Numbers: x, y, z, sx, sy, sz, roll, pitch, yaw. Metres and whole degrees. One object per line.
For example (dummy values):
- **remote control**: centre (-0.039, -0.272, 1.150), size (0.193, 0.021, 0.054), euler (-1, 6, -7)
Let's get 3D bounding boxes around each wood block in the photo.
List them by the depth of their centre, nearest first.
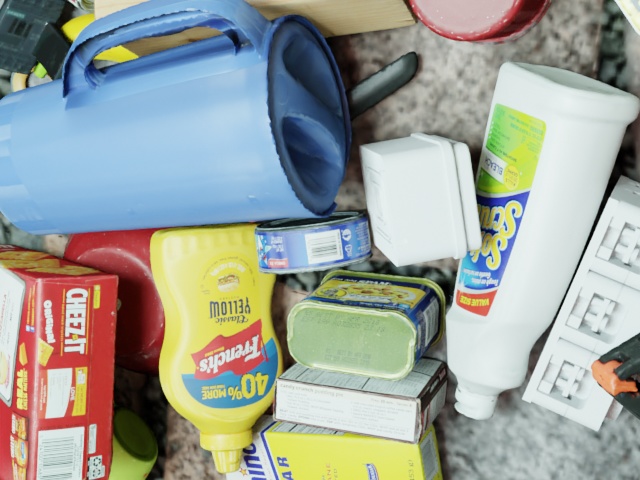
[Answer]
- **wood block**: centre (-0.044, -0.188, 0.735), size (0.206, 0.090, 0.090), euler (-5, 84, 15)

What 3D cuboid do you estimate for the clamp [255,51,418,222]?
- **clamp**: centre (-0.020, -0.097, 0.791), size (0.120, 0.039, 0.171), euler (39, 98, 16)

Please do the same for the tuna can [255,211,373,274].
- **tuna can**: centre (-0.005, 0.001, 0.789), size (0.086, 0.086, 0.034), euler (-5, 97, 22)

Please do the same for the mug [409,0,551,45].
- **mug**: centre (0.109, -0.185, 0.706), size (0.093, 0.081, 0.117), euler (28, 111, 12)

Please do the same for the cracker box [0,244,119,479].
- **cracker box**: centre (-0.236, 0.094, 0.847), size (0.214, 0.071, 0.164), euler (10, 99, 53)

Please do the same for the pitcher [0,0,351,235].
- **pitcher**: centre (-0.112, -0.076, 0.733), size (0.243, 0.144, 0.149), euler (-7, 93, 23)

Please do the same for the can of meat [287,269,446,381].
- **can of meat**: centre (0.035, 0.062, 0.792), size (0.102, 0.083, 0.057), euler (6, 105, 19)

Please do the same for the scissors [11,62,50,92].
- **scissors**: centre (-0.179, -0.099, 0.872), size (0.202, 0.016, 0.096), euler (1, 103, 20)

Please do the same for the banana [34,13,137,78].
- **banana**: centre (-0.132, -0.135, 0.835), size (0.198, 0.037, 0.070), euler (20, 124, 15)

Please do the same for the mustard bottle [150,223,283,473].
- **mustard bottle**: centre (-0.077, 0.084, 0.825), size (0.058, 0.096, 0.191), euler (4, 98, 63)

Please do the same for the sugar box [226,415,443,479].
- **sugar box**: centre (0.009, 0.190, 0.844), size (0.176, 0.048, 0.093), euler (-4, 102, 26)

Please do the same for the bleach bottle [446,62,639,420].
- **bleach bottle**: centre (0.139, 0.011, 0.735), size (0.068, 0.103, 0.251), euler (3, 110, -24)

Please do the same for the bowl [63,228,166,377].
- **bowl**: centre (-0.156, 0.044, 0.876), size (0.162, 0.055, 0.162), euler (5, 105, 20)

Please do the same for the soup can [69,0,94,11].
- **soup can**: centre (-0.198, -0.232, 0.818), size (0.102, 0.068, 0.069), euler (40, 113, 8)

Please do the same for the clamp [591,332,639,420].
- **clamp**: centre (0.276, 0.077, 0.684), size (0.209, 0.036, 0.164), euler (8, 103, -17)

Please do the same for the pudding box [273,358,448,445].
- **pudding box**: centre (0.032, 0.114, 0.802), size (0.114, 0.090, 0.039), euler (4, 103, 19)
